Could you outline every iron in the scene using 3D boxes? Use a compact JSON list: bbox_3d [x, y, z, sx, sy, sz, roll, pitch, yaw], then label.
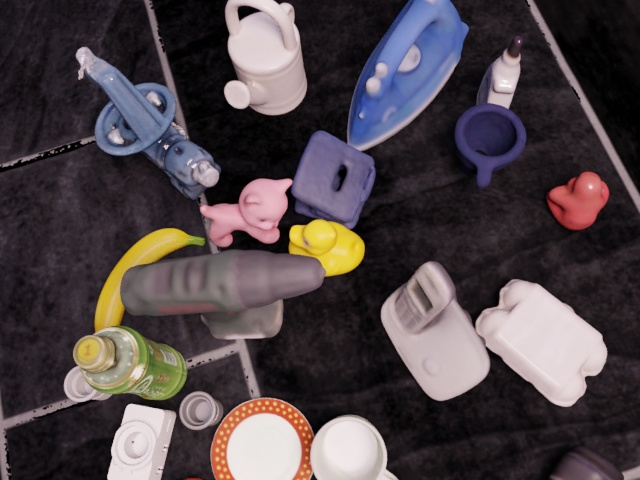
[{"bbox_3d":[0.113,-0.251,0.804,0.118,0.141,0.258,31,76,13],"label":"iron"}]

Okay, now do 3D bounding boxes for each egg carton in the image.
[{"bbox_3d":[0.273,0.124,0.709,0.150,0.069,0.107,40,78,14],"label":"egg carton"}]

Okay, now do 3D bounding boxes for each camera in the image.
[{"bbox_3d":[0.291,0.311,0.630,0.143,0.101,0.137,36,77,14],"label":"camera"}]

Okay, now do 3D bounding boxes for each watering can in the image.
[{"bbox_3d":[-0.076,-0.257,0.789,0.101,0.194,0.173,-1,72,3],"label":"watering can"}]

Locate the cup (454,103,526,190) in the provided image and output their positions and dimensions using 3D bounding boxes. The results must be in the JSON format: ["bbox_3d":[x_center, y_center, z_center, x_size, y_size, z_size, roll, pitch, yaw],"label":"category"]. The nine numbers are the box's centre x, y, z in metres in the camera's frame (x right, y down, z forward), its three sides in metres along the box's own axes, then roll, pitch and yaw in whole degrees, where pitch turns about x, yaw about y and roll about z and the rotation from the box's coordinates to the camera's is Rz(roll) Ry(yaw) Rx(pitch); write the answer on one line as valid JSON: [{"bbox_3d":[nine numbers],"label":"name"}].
[{"bbox_3d":[0.221,-0.112,0.776,0.091,0.095,0.118,9,73,7],"label":"cup"}]

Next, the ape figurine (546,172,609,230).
[{"bbox_3d":[0.344,-0.059,0.753,0.077,0.092,0.076,11,73,7],"label":"ape figurine"}]

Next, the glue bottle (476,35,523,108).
[{"bbox_3d":[0.243,-0.213,0.767,0.037,0.173,0.078,4,72,5],"label":"glue bottle"}]

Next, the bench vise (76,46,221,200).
[{"bbox_3d":[-0.217,-0.158,0.751,0.207,0.220,0.121,19,74,10],"label":"bench vise"}]

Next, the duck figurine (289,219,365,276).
[{"bbox_3d":[0.007,0.003,0.756,0.104,0.086,0.077,8,72,6],"label":"duck figurine"}]

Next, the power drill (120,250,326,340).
[{"bbox_3d":[-0.102,0.064,0.678,0.229,0.208,0.075,-4,71,2],"label":"power drill"}]

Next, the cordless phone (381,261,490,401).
[{"bbox_3d":[0.139,0.104,0.663,0.094,0.185,0.147,-32,73,-7],"label":"cordless phone"}]

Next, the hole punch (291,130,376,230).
[{"bbox_3d":[0.021,-0.082,0.780,0.101,0.091,0.109,18,74,9],"label":"hole punch"}]

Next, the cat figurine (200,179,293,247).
[{"bbox_3d":[-0.095,-0.042,0.760,0.127,0.118,0.067,-7,71,1],"label":"cat figurine"}]
